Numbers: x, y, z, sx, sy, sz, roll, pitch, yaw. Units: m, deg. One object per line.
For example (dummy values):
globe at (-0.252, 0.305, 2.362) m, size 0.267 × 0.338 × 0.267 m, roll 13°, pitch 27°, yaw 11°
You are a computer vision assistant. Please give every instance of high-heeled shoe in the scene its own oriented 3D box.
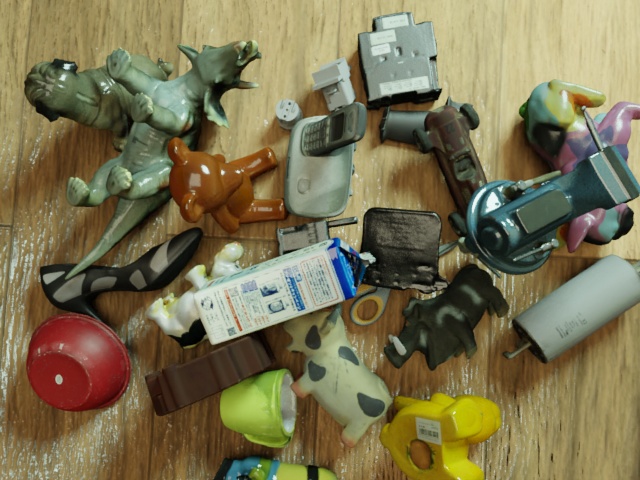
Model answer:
high-heeled shoe at (-0.297, 0.027, 0.794) m, size 0.249 × 0.086 × 0.145 m, roll -42°, pitch 87°, yaw 6°

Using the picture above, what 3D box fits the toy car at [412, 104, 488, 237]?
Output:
toy car at (0.207, -0.095, 0.770) m, size 0.089 × 0.053 × 0.202 m, roll -25°, pitch 101°, yaw -1°

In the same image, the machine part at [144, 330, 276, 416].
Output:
machine part at (-0.147, 0.178, 0.739) m, size 0.179 × 0.179 × 0.056 m, roll -23°, pitch 83°, yaw 2°

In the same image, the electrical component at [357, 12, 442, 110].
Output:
electrical component at (0.116, -0.268, 0.800) m, size 0.115 × 0.058 × 0.134 m, roll -7°, pitch 86°, yaw 1°

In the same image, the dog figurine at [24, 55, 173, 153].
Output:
dog figurine at (-0.300, -0.221, 0.757) m, size 0.121 × 0.190 × 0.172 m, roll 36°, pitch 88°, yaw 4°

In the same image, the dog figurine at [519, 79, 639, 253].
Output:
dog figurine at (0.353, -0.092, 0.753) m, size 0.192 × 0.108 × 0.219 m, roll 19°, pitch 91°, yaw 4°

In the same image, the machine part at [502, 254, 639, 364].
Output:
machine part at (0.362, 0.096, 0.754) m, size 0.243 × 0.079 × 0.079 m, roll -33°, pitch 86°, yaw 1°

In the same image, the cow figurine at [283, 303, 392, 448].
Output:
cow figurine at (0.022, 0.178, 0.769) m, size 0.127 × 0.085 × 0.195 m, roll -45°, pitch 83°, yaw 6°

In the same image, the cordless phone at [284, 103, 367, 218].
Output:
cordless phone at (0.020, -0.103, 0.728) m, size 0.089 × 0.184 × 0.146 m, roll 7°, pitch 87°, yaw -20°

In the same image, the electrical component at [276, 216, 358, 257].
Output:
electrical component at (-0.002, -0.002, 0.786) m, size 0.119 × 0.075 × 0.047 m, roll -8°, pitch 87°, yaw 0°

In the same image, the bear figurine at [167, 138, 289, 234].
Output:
bear figurine at (-0.124, -0.078, 0.736) m, size 0.132 × 0.196 × 0.120 m, roll -14°, pitch 83°, yaw 2°

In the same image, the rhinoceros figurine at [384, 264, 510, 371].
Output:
rhinoceros figurine at (0.177, 0.117, 0.767) m, size 0.190 × 0.073 × 0.112 m, roll -43°, pitch 87°, yaw 0°

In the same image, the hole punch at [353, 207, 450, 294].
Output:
hole punch at (0.117, 0.012, 0.769) m, size 0.142 × 0.092 × 0.115 m, roll 6°, pitch 95°, yaw 10°

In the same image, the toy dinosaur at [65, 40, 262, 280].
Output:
toy dinosaur at (-0.232, -0.127, 0.773) m, size 0.131 × 0.192 × 0.404 m, roll 39°, pitch 108°, yaw 25°

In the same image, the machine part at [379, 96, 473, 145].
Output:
machine part at (0.158, -0.171, 0.803) m, size 0.139 × 0.039 × 0.084 m, roll 1°, pitch 95°, yaw 2°

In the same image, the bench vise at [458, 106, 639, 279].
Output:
bench vise at (0.261, -0.032, 0.677) m, size 0.224 × 0.240 × 0.129 m, roll -37°, pitch 87°, yaw -22°

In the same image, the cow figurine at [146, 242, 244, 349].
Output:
cow figurine at (-0.162, 0.082, 0.792) m, size 0.167 × 0.068 × 0.098 m, roll -41°, pitch 91°, yaw 4°

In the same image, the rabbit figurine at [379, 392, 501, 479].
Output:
rabbit figurine at (0.174, 0.262, 0.730) m, size 0.162 × 0.173 × 0.122 m, roll -18°, pitch 83°, yaw 47°

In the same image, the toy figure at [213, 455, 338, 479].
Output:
toy figure at (-0.059, 0.353, 0.766) m, size 0.180 × 0.082 × 0.089 m, roll 18°, pitch 90°, yaw 7°
